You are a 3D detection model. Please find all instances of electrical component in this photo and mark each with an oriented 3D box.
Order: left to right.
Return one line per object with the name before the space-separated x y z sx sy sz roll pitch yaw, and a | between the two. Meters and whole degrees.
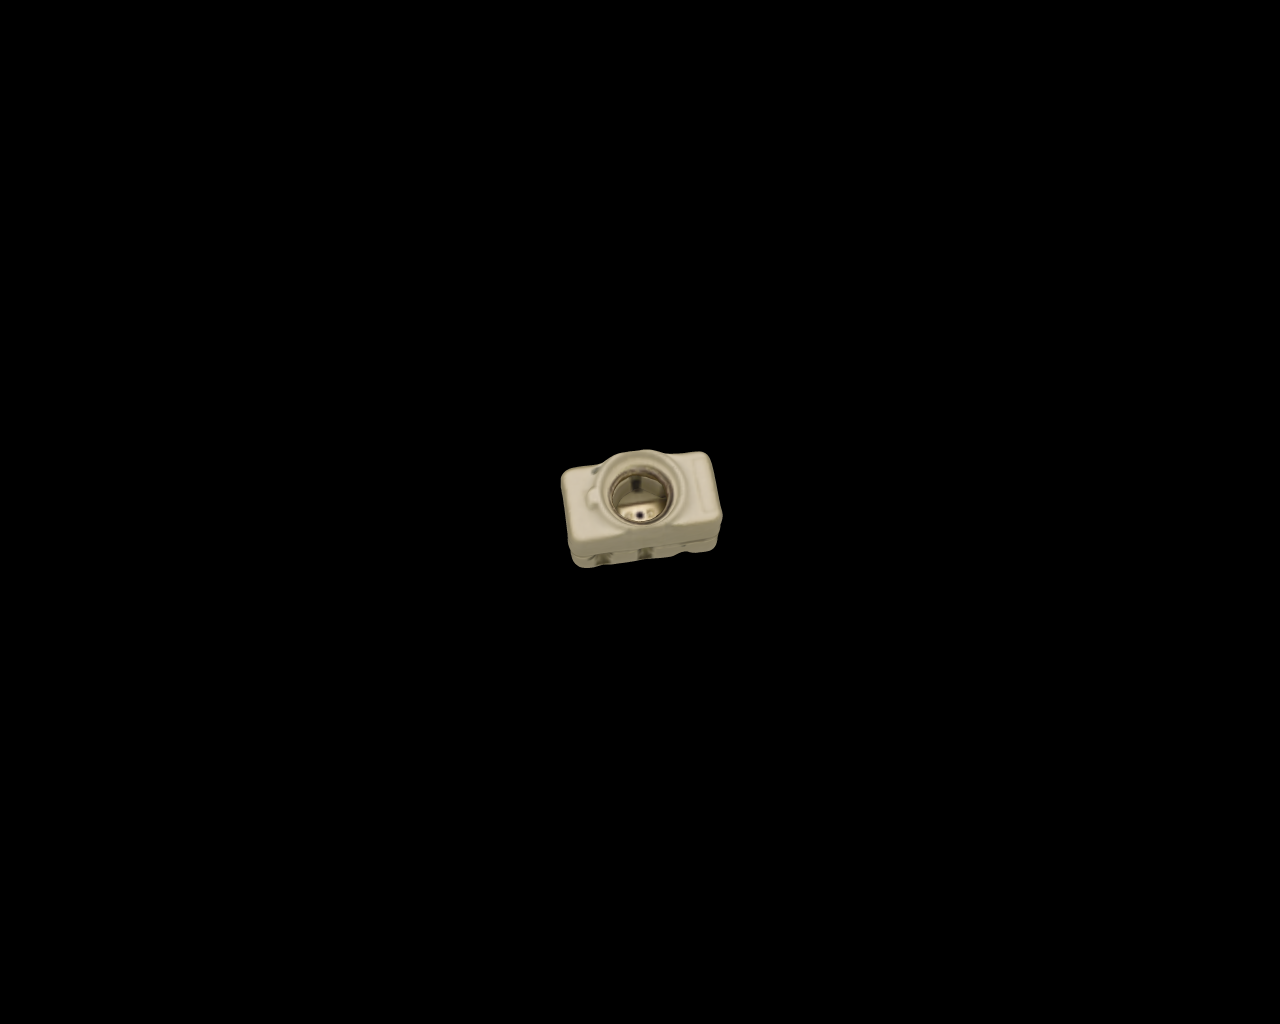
electrical component | 0.001 -0.003 0.650 0.089 0.050 0.055 -8 -23 -3
